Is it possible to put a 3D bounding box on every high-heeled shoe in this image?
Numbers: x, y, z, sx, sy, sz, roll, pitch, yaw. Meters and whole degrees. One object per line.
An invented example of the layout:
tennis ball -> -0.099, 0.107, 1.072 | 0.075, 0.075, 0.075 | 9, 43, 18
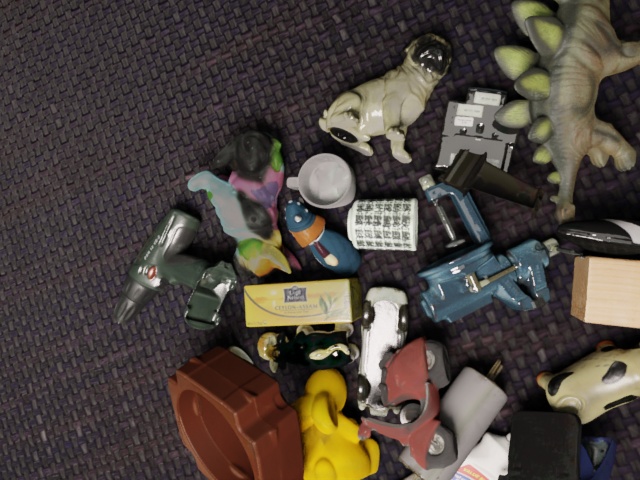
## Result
high-heeled shoe -> 0.446, -0.049, 0.723 | 0.249, 0.086, 0.145 | 9, 80, -5

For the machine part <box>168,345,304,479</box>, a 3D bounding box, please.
machine part -> -0.118, 0.266, 0.765 | 0.201, 0.087, 0.201 | 19, 126, 40

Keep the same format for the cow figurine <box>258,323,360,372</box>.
cow figurine -> -0.028, 0.175, 0.850 | 0.167, 0.098, 0.068 | -8, 93, 13

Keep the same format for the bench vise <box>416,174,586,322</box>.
bench vise -> 0.227, 0.004, 0.784 | 0.224, 0.129, 0.240 | -26, 86, 9

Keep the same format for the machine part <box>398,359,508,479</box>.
machine part -> 0.192, 0.271, 0.776 | 0.079, 0.079, 0.243 | 39, 78, 12

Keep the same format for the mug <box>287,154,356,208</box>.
mug -> 0.009, -0.084, 0.844 | 0.110, 0.107, 0.080 | -5, 86, 18

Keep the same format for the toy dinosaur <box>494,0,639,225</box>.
toy dinosaur -> 0.347, -0.249, 0.729 | 0.199, 0.105, 0.471 | 6, 91, -12

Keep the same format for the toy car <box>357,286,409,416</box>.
toy car -> 0.099, 0.173, 0.840 | 0.074, 0.056, 0.201 | 4, 90, 7

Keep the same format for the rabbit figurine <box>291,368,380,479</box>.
rabbit figurine -> 0.005, 0.281, 0.825 | 0.122, 0.162, 0.173 | -13, 67, 25

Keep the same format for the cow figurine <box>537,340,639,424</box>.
cow figurine -> 0.403, 0.183, 0.727 | 0.195, 0.127, 0.085 | -32, 84, 14

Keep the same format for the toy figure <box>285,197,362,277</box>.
toy figure -> -0.001, -0.003, 0.840 | 0.154, 0.064, 0.058 | 40, 93, -18

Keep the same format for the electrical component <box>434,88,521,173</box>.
electrical component -> 0.242, -0.161, 0.814 | 0.115, 0.058, 0.134 | 13, 91, 12

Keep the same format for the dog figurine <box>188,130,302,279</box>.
dog figurine -> -0.092, -0.045, 0.872 | 0.191, 0.108, 0.219 | -41, 84, 6

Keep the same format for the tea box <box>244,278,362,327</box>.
tea box -> -0.024, 0.098, 0.852 | 0.170, 0.098, 0.068 | -4, 87, 16

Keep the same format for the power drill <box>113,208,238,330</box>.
power drill -> -0.241, 0.072, 0.895 | 0.208, 0.086, 0.232 | 25, 88, 44

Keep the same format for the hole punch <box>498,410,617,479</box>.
hole punch -> 0.320, 0.297, 0.717 | 0.092, 0.142, 0.116 | 29, 65, -25

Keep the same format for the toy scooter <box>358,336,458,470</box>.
toy scooter -> 0.117, 0.226, 0.755 | 0.135, 0.075, 0.184 | -12, 53, 22

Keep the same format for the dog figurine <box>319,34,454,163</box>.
dog figurine -> 0.103, -0.237, 0.842 | 0.172, 0.121, 0.190 | 19, 79, 10

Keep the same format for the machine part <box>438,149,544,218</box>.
machine part -> 0.242, -0.078, 0.744 | 0.139, 0.039, 0.084 | 30, 59, 21
